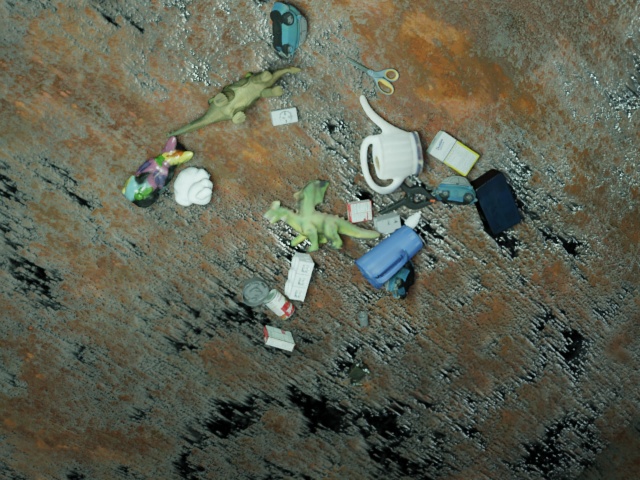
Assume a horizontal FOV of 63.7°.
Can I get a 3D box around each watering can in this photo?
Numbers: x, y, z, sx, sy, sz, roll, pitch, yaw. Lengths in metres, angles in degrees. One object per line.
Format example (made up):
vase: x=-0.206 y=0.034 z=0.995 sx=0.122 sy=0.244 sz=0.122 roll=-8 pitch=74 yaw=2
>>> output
watering can: x=0.246 y=-0.335 z=1.787 sx=0.225 sy=0.105 sz=0.345 roll=-9 pitch=100 yaw=-11

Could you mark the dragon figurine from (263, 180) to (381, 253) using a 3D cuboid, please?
dragon figurine: x=0.006 y=-0.091 z=1.814 sx=0.411 sy=0.123 sz=0.240 roll=-9 pitch=102 yaw=-11

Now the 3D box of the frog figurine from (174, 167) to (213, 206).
frog figurine: x=-0.408 y=-0.164 z=1.653 sx=0.137 sy=0.161 sz=0.121 roll=-41 pitch=111 yaw=4
